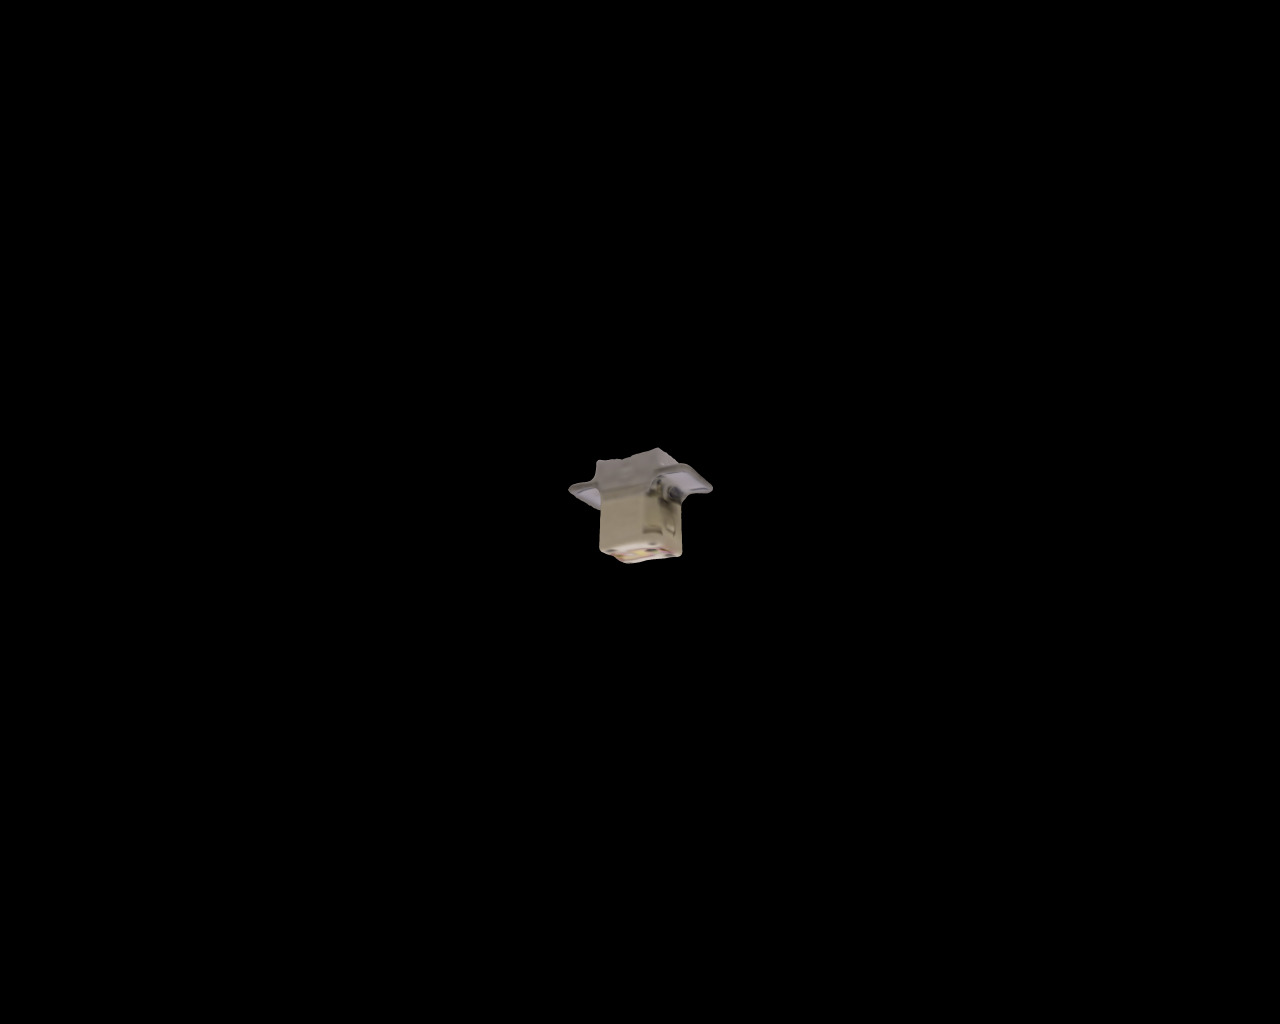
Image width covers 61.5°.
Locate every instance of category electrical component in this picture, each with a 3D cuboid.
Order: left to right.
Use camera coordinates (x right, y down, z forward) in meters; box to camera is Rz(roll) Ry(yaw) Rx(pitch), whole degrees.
[{"bbox_3d":[0.001,-0.003,0.650,0.081,0.064,0.042,-11,-23,27],"label":"electrical component"}]
